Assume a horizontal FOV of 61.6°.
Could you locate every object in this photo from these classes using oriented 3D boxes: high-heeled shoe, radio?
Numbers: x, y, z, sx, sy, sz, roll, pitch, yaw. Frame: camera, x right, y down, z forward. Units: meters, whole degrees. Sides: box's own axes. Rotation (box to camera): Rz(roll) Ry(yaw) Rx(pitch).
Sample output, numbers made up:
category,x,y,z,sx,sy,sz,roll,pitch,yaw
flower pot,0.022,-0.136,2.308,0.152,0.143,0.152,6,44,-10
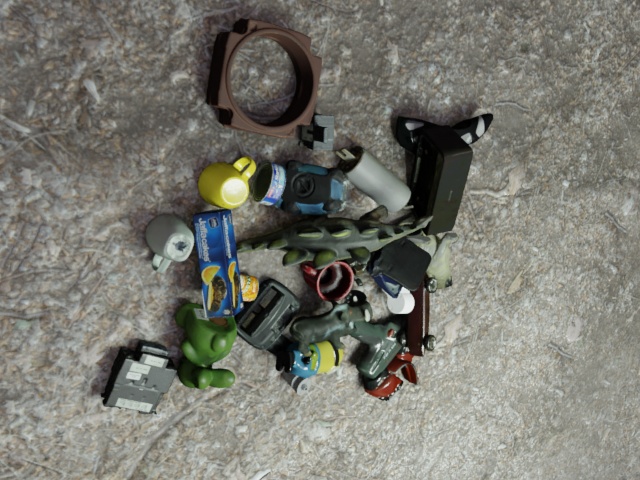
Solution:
category,x,y,z,sx,sy,sz,roll,pitch,yaw
high-heeled shoe,0.289,-0.275,1.252,0.249,0.086,0.145,-35,117,-12
radio,0.262,-0.134,1.206,0.073,0.131,0.229,-10,135,-14

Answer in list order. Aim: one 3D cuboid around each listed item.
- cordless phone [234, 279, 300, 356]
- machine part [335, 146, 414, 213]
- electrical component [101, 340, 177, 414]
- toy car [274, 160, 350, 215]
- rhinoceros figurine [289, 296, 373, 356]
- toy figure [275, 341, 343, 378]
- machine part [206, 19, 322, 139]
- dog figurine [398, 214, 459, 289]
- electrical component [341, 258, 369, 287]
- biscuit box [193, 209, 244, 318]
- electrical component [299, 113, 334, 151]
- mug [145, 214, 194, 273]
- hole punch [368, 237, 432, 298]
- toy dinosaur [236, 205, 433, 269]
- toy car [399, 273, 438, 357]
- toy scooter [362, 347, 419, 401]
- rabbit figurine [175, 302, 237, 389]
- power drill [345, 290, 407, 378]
category,x,y,z,sx,sy,sz,roll,pitch,yaw
cordless phone,-0.090,0.187,1.191,0.146,0.089,0.184,-52,133,-9
machine part,0.123,-0.134,1.206,0.243,0.079,0.079,34,87,-33
electrical component,-0.354,0.271,1.069,0.115,0.058,0.134,26,90,-34
toy car,-0.012,-0.105,1.120,0.162,0.103,0.109,4,90,15
rhinoceros figurine,0.023,0.179,1.169,0.190,0.073,0.111,-13,125,-18
toy figure,-0.017,0.264,1.219,0.180,0.082,0.089,13,103,-46
machine part,-0.104,-0.303,1.028,0.201,0.087,0.200,6,101,-29
dog figurine,0.249,0.046,1.324,0.172,0.121,0.190,5,125,5
electrical component,0.075,0.046,1.223,0.045,0.102,0.078,-25,138,-14
biscuit box,-0.193,0.044,1.024,0.059,0.063,0.202,-5,97,15
electrical component,0.001,-0.219,1.089,0.048,0.119,0.074,-6,104,-27
mug,-0.283,0.010,1.005,0.080,0.107,0.109,31,86,-30
hole punch,0.171,0.058,1.213,0.116,0.092,0.142,36,66,-3
toy dinosaur,-0.002,-0.003,1.104,0.472,0.198,0.105,-10,99,8
toy car,0.239,0.176,1.291,0.053,0.089,0.202,4,84,-47
toy scooter,0.196,0.349,1.386,0.184,0.075,0.135,-41,121,-18
rabbit figurine,-0.229,0.235,1.089,0.121,0.159,0.170,7,116,-40
power drill,0.135,0.205,1.313,0.207,0.086,0.232,45,72,-37
